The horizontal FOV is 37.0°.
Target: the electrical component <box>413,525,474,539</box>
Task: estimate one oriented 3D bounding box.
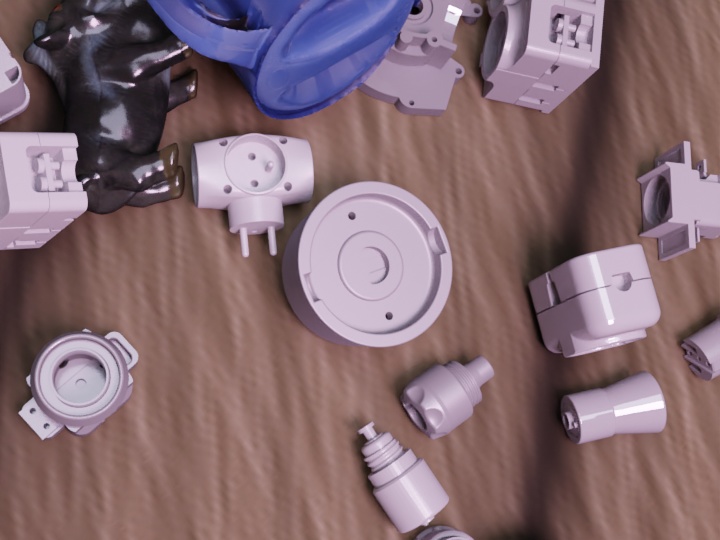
[{"bbox_3d":[0.059,0.189,0.690,0.048,0.062,0.048,3,76,-13],"label":"electrical component"}]

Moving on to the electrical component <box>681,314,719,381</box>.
[{"bbox_3d":[0.263,0.055,0.782,0.046,0.040,0.040,-27,85,-12],"label":"electrical component"}]

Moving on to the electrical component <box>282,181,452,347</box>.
[{"bbox_3d":[0.000,0.000,0.717,0.108,0.060,0.108,4,80,-22],"label":"electrical component"}]

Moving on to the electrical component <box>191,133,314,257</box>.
[{"bbox_3d":[-0.071,-0.048,0.722,0.077,0.044,0.079,-4,79,-14],"label":"electrical component"}]

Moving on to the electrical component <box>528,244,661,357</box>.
[{"bbox_3d":[0.160,0.024,0.734,0.054,0.095,0.059,-11,80,-16],"label":"electrical component"}]

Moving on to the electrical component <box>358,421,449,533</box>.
[{"bbox_3d":[0.025,0.135,0.706,0.040,0.040,0.078,-33,87,-18],"label":"electrical component"}]

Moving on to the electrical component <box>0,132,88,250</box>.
[{"bbox_3d":[-0.213,-0.047,0.657,0.056,0.089,0.050,-5,78,-38],"label":"electrical component"}]

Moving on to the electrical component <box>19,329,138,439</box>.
[{"bbox_3d":[-0.173,0.069,0.665,0.078,0.057,0.058,-42,90,-18],"label":"electrical component"}]

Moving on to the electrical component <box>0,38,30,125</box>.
[{"bbox_3d":[-0.277,-0.115,0.681,0.113,0.057,0.078,-34,87,-17],"label":"electrical component"}]

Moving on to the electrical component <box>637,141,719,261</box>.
[{"bbox_3d":[0.245,-0.049,0.799,0.064,0.042,0.081,5,77,-14],"label":"electrical component"}]

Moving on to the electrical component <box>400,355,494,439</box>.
[{"bbox_3d":[0.062,0.081,0.725,0.062,0.043,0.043,-33,87,-19],"label":"electrical component"}]

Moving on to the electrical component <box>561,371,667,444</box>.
[{"bbox_3d":[0.174,0.098,0.750,0.065,0.044,0.044,-11,80,-11],"label":"electrical component"}]

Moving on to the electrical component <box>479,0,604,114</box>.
[{"bbox_3d":[0.132,-0.204,0.782,0.062,0.089,0.150,10,75,-11],"label":"electrical component"}]
